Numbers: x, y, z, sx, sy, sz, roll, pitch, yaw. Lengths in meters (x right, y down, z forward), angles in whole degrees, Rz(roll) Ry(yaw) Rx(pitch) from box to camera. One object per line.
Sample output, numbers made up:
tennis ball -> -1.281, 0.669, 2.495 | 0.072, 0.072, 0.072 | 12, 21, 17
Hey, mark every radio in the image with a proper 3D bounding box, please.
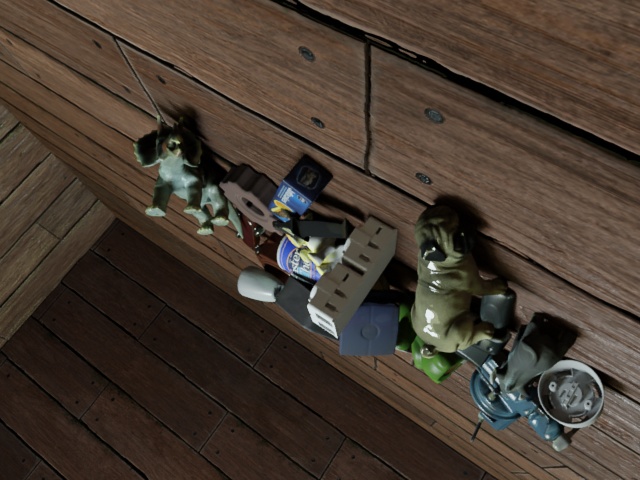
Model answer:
radio -> 0.018, 0.158, 1.161 | 0.131, 0.073, 0.229 | 34, -179, 43

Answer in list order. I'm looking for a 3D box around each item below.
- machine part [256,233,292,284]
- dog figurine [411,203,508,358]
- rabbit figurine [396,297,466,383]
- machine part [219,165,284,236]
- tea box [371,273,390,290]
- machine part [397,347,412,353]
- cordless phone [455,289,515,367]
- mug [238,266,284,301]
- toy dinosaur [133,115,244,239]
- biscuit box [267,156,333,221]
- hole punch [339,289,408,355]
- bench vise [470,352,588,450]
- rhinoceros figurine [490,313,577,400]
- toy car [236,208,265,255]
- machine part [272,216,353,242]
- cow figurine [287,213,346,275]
machine part -> -0.052, 0.080, 1.369 | 0.201, 0.087, 0.201 | 25, 162, 32
dog figurine -> 0.160, 0.061, 0.736 | 0.121, 0.172, 0.190 | 7, 156, 40
rabbit figurine -> 0.203, 0.189, 1.061 | 0.170, 0.121, 0.159 | 52, -159, 26
machine part -> -0.130, -0.083, 1.124 | 0.179, 0.056, 0.179 | 35, 164, 11
tea box -> 0.092, 0.097, 1.066 | 0.068, 0.098, 0.169 | -15, 141, 16
machine part -> 0.181, 0.225, 1.311 | 0.079, 0.079, 0.243 | 41, 162, -17
cordless phone -> 0.248, 0.115, 0.892 | 0.147, 0.089, 0.184 | 28, 151, 28
mug -> -0.144, 0.126, 1.392 | 0.107, 0.081, 0.109 | 15, 149, 33
toy dinosaur -> -0.269, -0.126, 1.167 | 0.131, 0.192, 0.404 | -5, 167, 13
biscuit box -> -0.040, -0.080, 0.937 | 0.063, 0.059, 0.202 | 38, 164, -4
hole punch -> 0.087, 0.151, 0.986 | 0.142, 0.092, 0.115 | 2, 140, -1
bench vise -> 0.384, 0.329, 1.067 | 0.224, 0.129, 0.240 | 39, 148, 19
rhinoceros figurine -> 0.331, 0.194, 0.850 | 0.073, 0.112, 0.190 | 29, 155, 17
toy car -> -0.176, -0.025, 1.385 | 0.089, 0.053, 0.202 | 38, 161, 11
machine part -> -0.007, -0.018, 0.940 | 0.139, 0.039, 0.084 | 3, 162, 26
cow figurine -> -0.003, -0.005, 1.040 | 0.168, 0.098, 0.068 | 41, 166, 51
